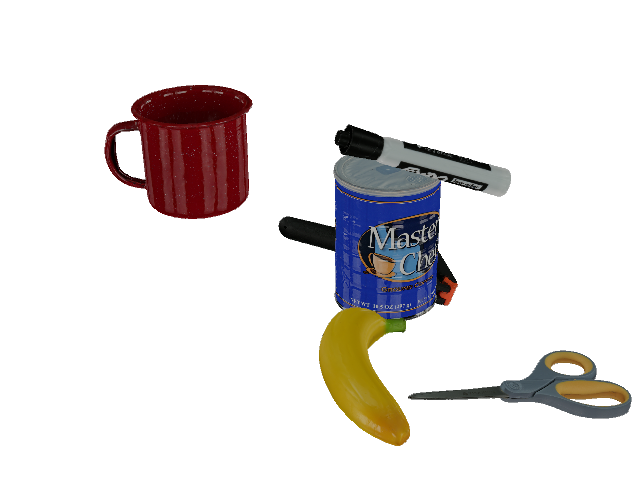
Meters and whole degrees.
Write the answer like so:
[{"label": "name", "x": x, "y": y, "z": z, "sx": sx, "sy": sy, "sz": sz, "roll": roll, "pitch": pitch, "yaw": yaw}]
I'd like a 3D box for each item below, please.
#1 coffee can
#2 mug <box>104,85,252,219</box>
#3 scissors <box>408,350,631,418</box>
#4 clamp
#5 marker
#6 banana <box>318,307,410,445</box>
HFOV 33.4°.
[{"label": "coffee can", "x": 0.064, "y": -0.007, "z": 1.035, "sx": 0.103, "sy": 0.140, "sz": 0.103, "roll": -1, "pitch": 27, "yaw": 0}, {"label": "mug", "x": -0.110, "y": -0.068, "z": 0.837, "sx": 0.117, "sy": 0.081, "sz": 0.093, "roll": -4, "pitch": 27, "yaw": -4}, {"label": "scissors", "x": 0.172, "y": 0.122, "z": 0.941, "sx": 0.201, "sy": 0.016, "sz": 0.096, "roll": 7, "pitch": 27, "yaw": -5}, {"label": "clamp", "x": 0.064, "y": 0.009, "z": 1.243, "sx": 0.164, "sy": 0.036, "sz": 0.210, "roll": -23, "pitch": 53, "yaw": -40}, {"label": "marker", "x": 0.065, "y": -0.050, "z": 0.672, "sx": 0.121, "sy": 0.020, "sz": 0.020, "roll": 13, "pitch": -5, "yaw": -22}, {"label": "banana", "x": 0.033, "y": 0.092, "z": 0.810, "sx": 0.069, "sy": 0.037, "sz": 0.197, "roll": 3, "pitch": 22, "yaw": 3}]
